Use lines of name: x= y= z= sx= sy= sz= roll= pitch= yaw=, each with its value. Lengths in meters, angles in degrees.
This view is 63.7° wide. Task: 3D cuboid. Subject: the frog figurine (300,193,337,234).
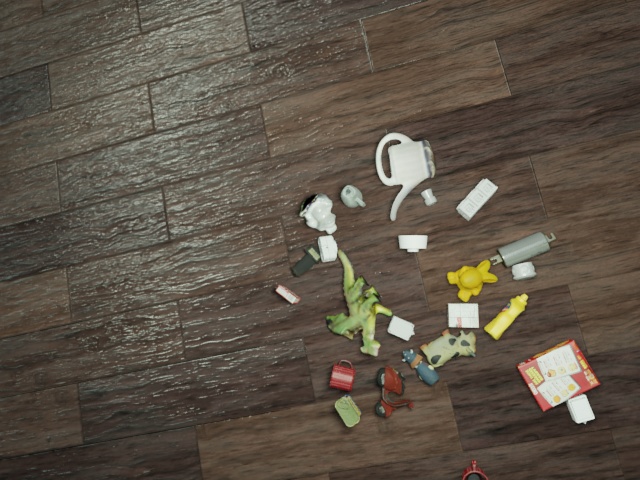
frog figurine: x=0.006 y=-0.103 z=2.053 sx=0.158 sy=0.123 sz=0.138 roll=38 pitch=80 yaw=-21

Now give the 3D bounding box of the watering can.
watering can: x=0.339 y=-0.257 z=1.994 sx=0.224 sy=0.103 sz=0.351 roll=-10 pitch=78 yaw=10

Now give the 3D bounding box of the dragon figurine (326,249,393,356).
dragon figurine: x=0.117 y=0.257 z=1.961 sx=0.241 sy=0.121 sz=0.417 roll=-43 pitch=62 yaw=9
